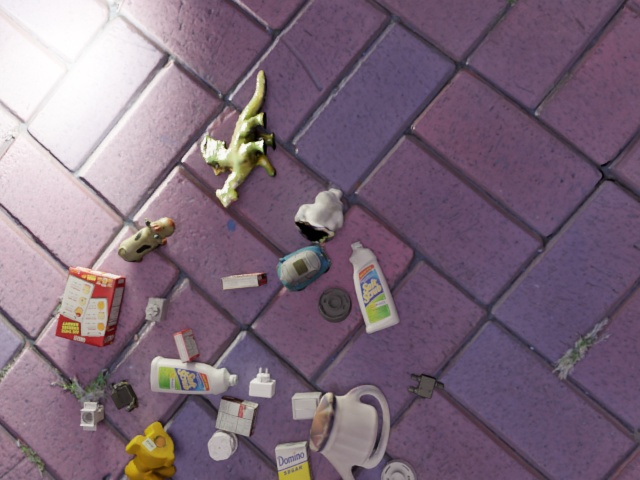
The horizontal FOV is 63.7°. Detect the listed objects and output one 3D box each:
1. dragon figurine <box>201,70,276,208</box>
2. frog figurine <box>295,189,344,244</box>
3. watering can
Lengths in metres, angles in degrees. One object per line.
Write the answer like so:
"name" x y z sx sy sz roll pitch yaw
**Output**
"dragon figurine" -0.256 -0.295 1.544 0.242 0.121 0.415 -8 76 16
"frog figurine" 0.005 -0.075 1.496 0.137 0.120 0.163 8 52 17
"watering can" 0.073 0.558 1.382 0.223 0.102 0.353 22 68 -13
